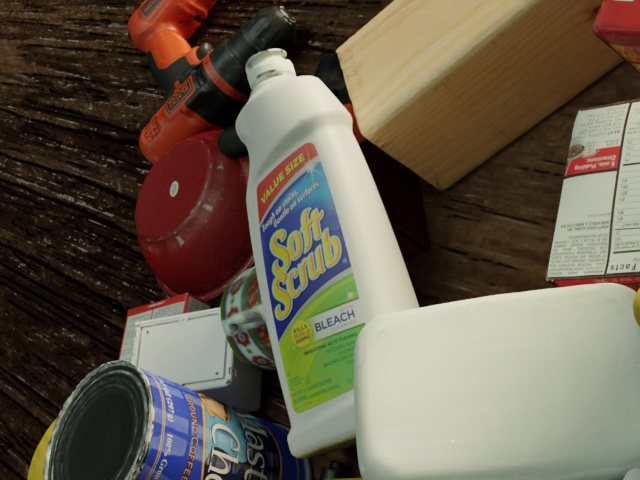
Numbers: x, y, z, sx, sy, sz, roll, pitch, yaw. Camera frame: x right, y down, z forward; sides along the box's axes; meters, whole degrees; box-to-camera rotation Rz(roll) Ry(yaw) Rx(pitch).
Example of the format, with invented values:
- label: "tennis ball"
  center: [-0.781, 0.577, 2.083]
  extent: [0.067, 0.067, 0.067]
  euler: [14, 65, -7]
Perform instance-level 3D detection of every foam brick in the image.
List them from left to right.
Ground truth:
- label: "foam brick"
  center: [0.035, -0.024, 0.727]
  extent: [0.051, 0.052, 0.078]
  euler: [-30, 47, 31]

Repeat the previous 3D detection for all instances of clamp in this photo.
- label: "clamp"
  center: [-0.015, -0.087, 0.778]
  extent: [0.120, 0.039, 0.171]
  euler: [-40, 18, 1]

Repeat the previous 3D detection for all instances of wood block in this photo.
- label: "wood block"
  center: [0.121, -0.136, 0.677]
  extent: [0.206, 0.090, 0.090]
  euler: [-37, 45, 25]

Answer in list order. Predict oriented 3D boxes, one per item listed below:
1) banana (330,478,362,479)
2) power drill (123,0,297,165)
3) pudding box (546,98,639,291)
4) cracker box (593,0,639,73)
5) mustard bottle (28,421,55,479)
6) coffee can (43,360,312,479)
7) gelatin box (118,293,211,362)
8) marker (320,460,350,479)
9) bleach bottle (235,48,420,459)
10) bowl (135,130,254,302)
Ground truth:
- label: "banana"
  center: [0.037, 0.155, 0.601]
  extent: [0.198, 0.069, 0.037]
  euler: [-5, 88, 39]
- label: "power drill"
  center: [-0.107, -0.178, 0.972]
  extent: [0.185, 0.057, 0.188]
  euler: [-42, 42, 21]
- label: "pudding box"
  center: [0.179, -0.024, 0.587]
  extent: [0.090, 0.039, 0.113]
  euler: [-5, 65, 45]
- label: "cracker box"
  center: [0.249, -0.070, 0.441]
  extent: [0.214, 0.164, 0.072]
  euler: [19, 83, 51]
- label: "mustard bottle"
  center: [-0.151, 0.199, 0.782]
  extent: [0.192, 0.058, 0.096]
  euler: [29, 90, 51]
- label: "coffee can"
  center: [-0.089, 0.148, 0.682]
  extent: [0.103, 0.140, 0.103]
  euler: [-26, 50, 34]
- label: "gelatin box"
  center: [-0.126, 0.093, 0.845]
  extent: [0.073, 0.030, 0.089]
  euler: [-17, 55, 38]
- label: "marker"
  center: [-0.003, 0.196, 0.657]
  extent: [0.020, 0.020, 0.121]
  euler: [-5, 63, 45]
- label: "bleach bottle"
  center: [-0.004, 0.001, 0.669]
  extent: [0.103, 0.067, 0.251]
  euler: [-27, 73, 31]
- label: "bowl"
  center: [-0.102, -0.031, 0.877]
  extent: [0.162, 0.055, 0.162]
  euler: [-25, 51, 35]
